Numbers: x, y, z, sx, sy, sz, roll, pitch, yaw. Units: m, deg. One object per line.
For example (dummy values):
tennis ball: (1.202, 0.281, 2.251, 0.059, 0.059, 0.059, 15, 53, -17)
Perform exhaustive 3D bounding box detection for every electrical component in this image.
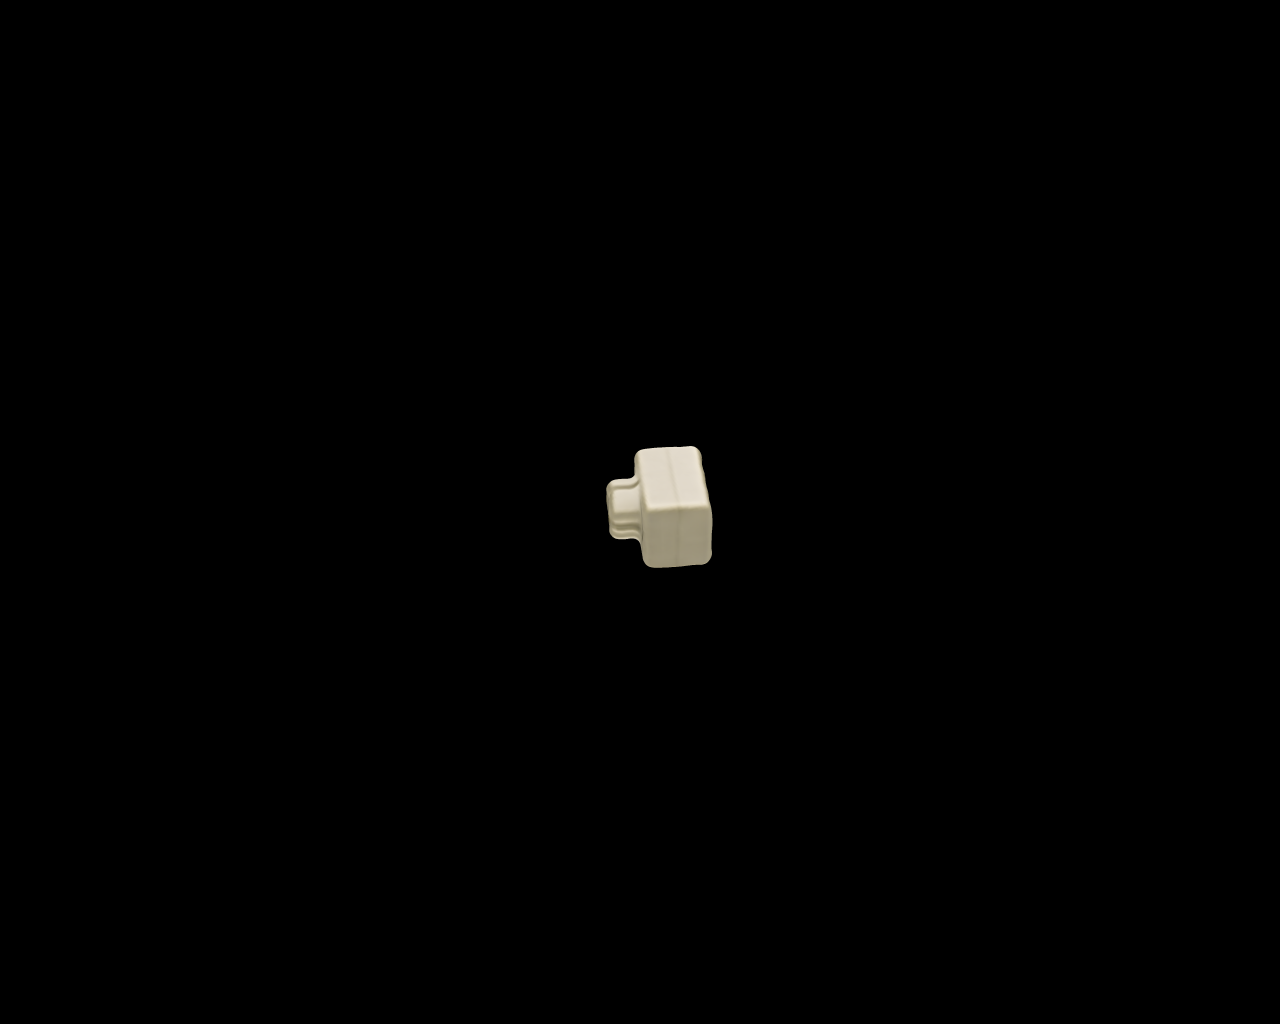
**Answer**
electrical component: (0.001, -0.003, 0.650, 0.077, 0.047, 0.066, -3, 37, -4)
